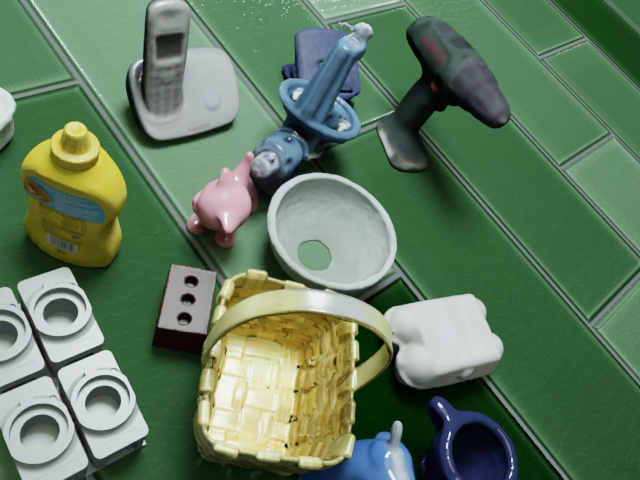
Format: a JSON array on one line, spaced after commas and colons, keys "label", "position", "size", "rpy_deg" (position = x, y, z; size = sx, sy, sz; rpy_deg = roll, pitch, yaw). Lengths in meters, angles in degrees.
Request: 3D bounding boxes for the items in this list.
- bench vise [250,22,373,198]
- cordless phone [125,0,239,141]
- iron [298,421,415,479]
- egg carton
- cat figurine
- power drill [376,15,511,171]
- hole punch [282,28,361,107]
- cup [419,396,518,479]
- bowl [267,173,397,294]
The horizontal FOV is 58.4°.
[{"label": "bench vise", "position": [-0.002, -0.154, 0.720], "size": [0.121, 0.219, 0.207], "rpy_deg": [23, 53, -9]}, {"label": "cordless phone", "position": [-0.161, -0.218, 0.713], "size": [0.148, 0.185, 0.094], "rpy_deg": [-26, 72, -34]}, {"label": "iron", "position": [0.060, 0.295, 0.511], "size": [0.119, 0.141, 0.258], "rpy_deg": [4, 58, -21]}, {"label": "egg carton", "position": [0.150, 0.125, 0.705], "size": [0.151, 0.069, 0.107], "rpy_deg": [-7, 63, -27]}, {"label": "cat figurine", "position": [-0.107, -0.051, 0.673], "size": [0.067, 0.117, 0.128], "rpy_deg": [27, 53, -5]}, {"label": "power drill", "position": [0.168, -0.198, 0.830], "size": [0.076, 0.208, 0.229], "rpy_deg": [-6, 62, -26]}, {"label": "hole punch", "position": [0.010, -0.257, 0.872], "size": [0.109, 0.091, 0.101], "rpy_deg": [-6, 62, -27]}, {"label": "cup", "position": [0.140, 0.231, 0.617], "size": [0.092, 0.095, 0.117], "rpy_deg": [-26, 73, -34]}, {"label": "bowl", "position": [0.007, 0.003, 0.716], "size": [0.168, 0.074, 0.167], "rpy_deg": [11, 56, -17]}]
